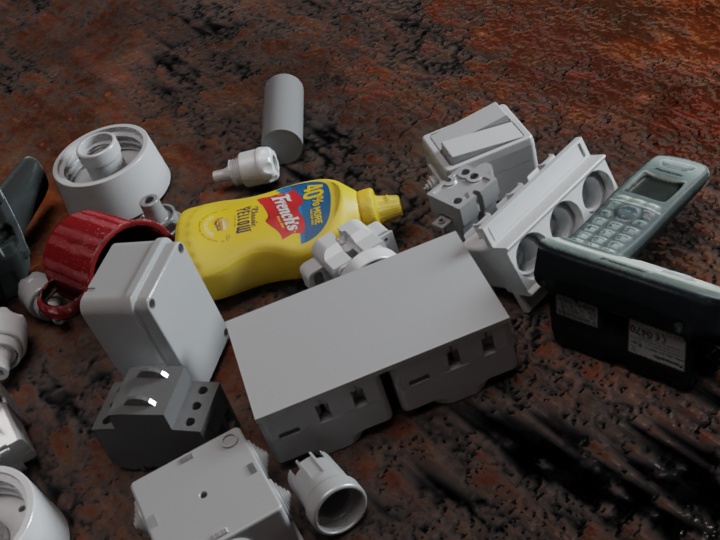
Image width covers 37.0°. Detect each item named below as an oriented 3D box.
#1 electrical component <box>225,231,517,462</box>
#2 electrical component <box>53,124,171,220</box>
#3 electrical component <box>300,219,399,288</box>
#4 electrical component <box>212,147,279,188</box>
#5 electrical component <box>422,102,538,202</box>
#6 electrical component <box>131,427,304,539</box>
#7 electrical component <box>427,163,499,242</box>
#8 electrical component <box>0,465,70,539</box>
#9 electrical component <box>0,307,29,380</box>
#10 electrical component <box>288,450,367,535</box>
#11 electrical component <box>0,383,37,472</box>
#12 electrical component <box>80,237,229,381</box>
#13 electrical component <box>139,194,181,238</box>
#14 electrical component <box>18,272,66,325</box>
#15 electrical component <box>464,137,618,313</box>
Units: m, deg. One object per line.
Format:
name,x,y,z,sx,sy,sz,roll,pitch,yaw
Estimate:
electrical component,0.008,0.057,0.786,0.186,0.060,0.105,-22,41,-4
electrical component,-0.247,-0.099,1.052,0.108,0.060,0.108,-11,41,9
electrical component,0.000,0.000,0.855,0.078,0.058,0.057,-31,39,-13
electrical component,-0.109,-0.094,1.017,0.061,0.035,0.035,-12,41,11
electrical component,0.097,-0.094,0.920,0.096,0.061,0.061,-22,41,-5
electrical component,-0.097,0.163,0.716,0.100,0.048,0.099,-27,42,-11
electrical component,0.088,-0.047,0.875,0.066,0.055,0.048,-39,45,-22
electrical component,-0.264,0.185,0.743,0.108,0.060,0.108,-10,41,9
electrical component,-0.303,0.065,0.905,0.043,0.043,0.062,-17,42,2
electrical component,-0.023,0.147,0.715,0.040,0.040,0.046,-31,36,-14
electrical component,-0.313,0.141,0.807,0.121,0.078,0.063,-29,64,-12
electrical component,-0.154,0.039,0.826,0.057,0.113,0.078,-3,43,22
electrical component,-0.177,-0.039,0.959,0.043,0.062,0.043,-11,41,10
electrical component,-0.275,0.028,0.942,0.035,0.035,0.061,-35,45,-18
electrical component,0.141,-0.036,0.836,0.121,0.078,0.063,-42,24,-25
